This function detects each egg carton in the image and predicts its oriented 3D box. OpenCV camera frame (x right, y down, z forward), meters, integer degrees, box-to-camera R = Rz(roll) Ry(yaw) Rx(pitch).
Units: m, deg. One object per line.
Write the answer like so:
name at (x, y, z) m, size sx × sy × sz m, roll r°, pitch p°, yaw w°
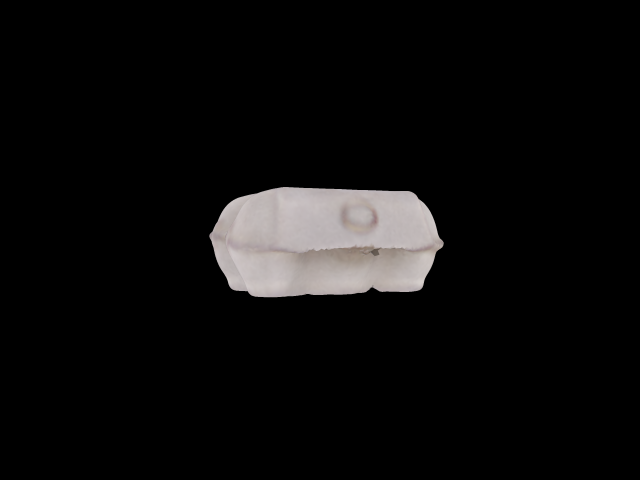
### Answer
egg carton at (0.004, 0.001, 0.400) m, size 0.151 × 0.069 × 0.107 m, roll 0°, pitch 0°, yaw -25°
